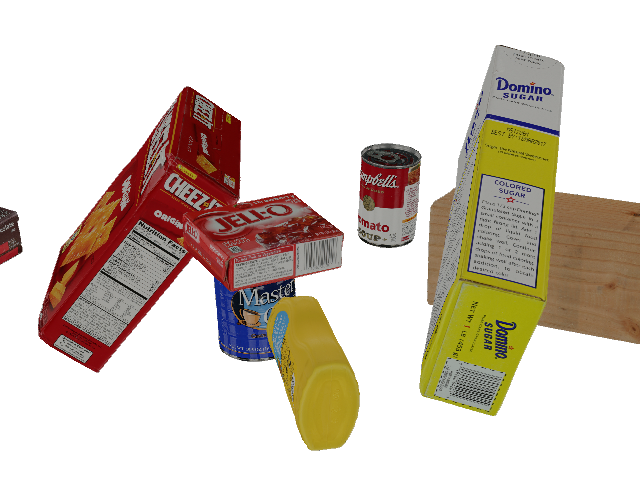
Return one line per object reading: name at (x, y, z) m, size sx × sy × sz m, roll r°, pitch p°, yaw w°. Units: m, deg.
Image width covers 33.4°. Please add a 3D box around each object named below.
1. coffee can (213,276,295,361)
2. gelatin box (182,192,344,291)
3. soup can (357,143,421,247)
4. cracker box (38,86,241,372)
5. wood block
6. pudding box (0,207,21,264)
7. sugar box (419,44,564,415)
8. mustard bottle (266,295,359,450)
coffee can at (-0.081, 0.065, 1.335) m, size 0.103 × 0.140 × 0.103 m, roll -2°, pitch 25°, yaw 1°
gelatin box at (-0.040, -0.001, 0.728) m, size 0.089 × 0.030 × 0.073 m, roll -11°, pitch 30°, yaw -28°
soup can at (0.077, -0.051, 1.217) m, size 0.068 × 0.102 × 0.068 m, roll 2°, pitch 27°, yaw -1°
cracker box at (-0.159, -0.014, 0.945) m, size 0.072 × 0.214 × 0.164 m, roll 33°, pitch 22°, yaw -20°
wood block at (0.199, 0.015, 0.868) m, size 0.206 × 0.090 × 0.090 m, roll 10°, pitch 21°, yaw 27°
pudding box at (-0.286, 0.000, 0.763) m, size 0.114 × 0.039 × 0.089 m, roll 13°, pitch 30°, yaw 27°
sugar box at (0.090, -0.010, 0.544) m, size 0.048 × 0.176 × 0.093 m, roll 16°, pitch -42°, yaw 4°
mustard bottle at (-0.014, 0.109, 1.027) m, size 0.058 × 0.096 × 0.192 m, roll -5°, pitch 28°, yaw -13°
